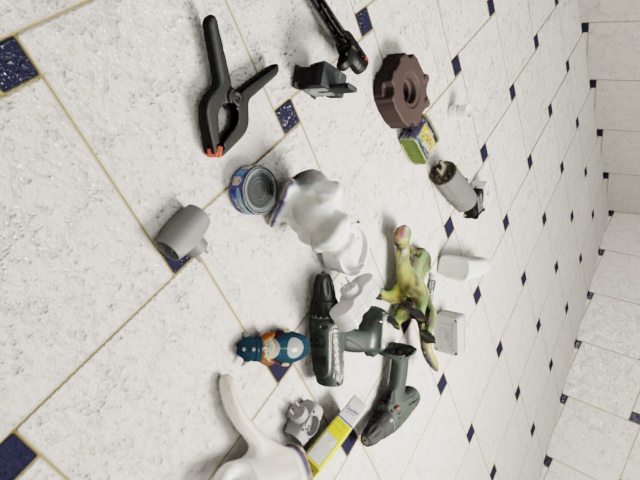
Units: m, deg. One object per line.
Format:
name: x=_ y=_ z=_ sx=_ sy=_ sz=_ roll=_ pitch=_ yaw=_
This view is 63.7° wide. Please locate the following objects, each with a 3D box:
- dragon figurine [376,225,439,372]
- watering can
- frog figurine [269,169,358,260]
dragon figurine: x=0.256 y=0.126 z=1.308 sx=0.402 sy=0.122 sz=0.248 roll=61 pitch=42 yaw=-36
watering can: x=-0.102 y=0.405 z=0.891 sx=0.223 sy=0.103 sz=0.351 roll=13 pitch=74 yaw=-51
frog figurine: x=0.003 y=-0.046 z=0.923 sx=0.135 sy=0.159 sz=0.125 roll=-62 pitch=-179 yaw=24
